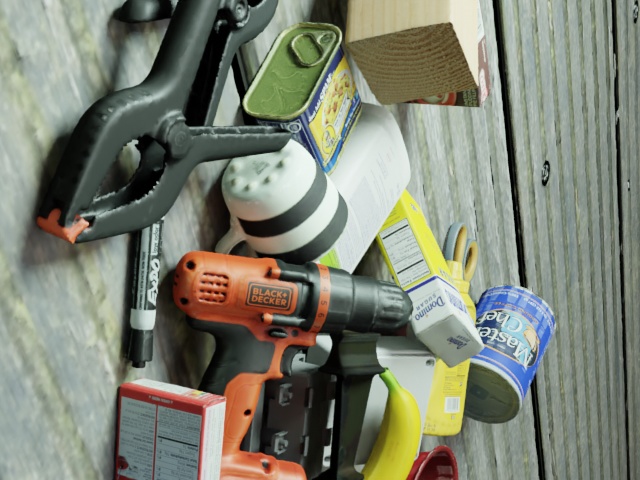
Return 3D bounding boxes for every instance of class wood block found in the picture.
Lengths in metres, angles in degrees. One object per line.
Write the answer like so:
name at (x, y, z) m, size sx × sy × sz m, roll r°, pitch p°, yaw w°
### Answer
wood block at (0.081, -0.230, 0.910) m, size 0.090 × 0.090 × 0.206 m, roll 51°, pitch 37°, yaw -54°

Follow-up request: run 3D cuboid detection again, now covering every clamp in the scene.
clamp at (-0.071, -0.154, 0.764) m, size 0.171 × 0.039 × 0.120 m, roll -49°, pitch 144°, yaw -35°
clamp at (-0.102, -0.081, 0.690) m, size 0.209 × 0.036 × 0.164 m, roll -42°, pitch 136°, yaw -33°

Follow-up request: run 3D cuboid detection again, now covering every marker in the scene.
marker at (-0.121, 0.029, 0.740) m, size 0.020 × 0.020 × 0.121 m, roll -5°, pitch 101°, yaw -61°

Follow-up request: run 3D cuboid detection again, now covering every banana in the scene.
banana at (0.039, 0.207, 0.934) m, size 0.198 × 0.069 × 0.037 m, roll -65°, pitch -168°, yaw 5°

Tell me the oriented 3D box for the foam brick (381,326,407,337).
foam brick at (0.052, 0.094, 1.037) m, size 0.052 × 0.051 × 0.078 m, roll -23°, pitch 117°, yaw -57°

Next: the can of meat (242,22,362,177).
can of meat at (-0.010, -0.111, 0.866) m, size 0.102 × 0.058 × 0.084 m, roll -65°, pitch 149°, yaw -28°

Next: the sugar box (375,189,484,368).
sugar box at (0.092, 0.025, 0.997) m, size 0.093 × 0.048 × 0.176 m, roll 44°, pitch 18°, yaw -53°

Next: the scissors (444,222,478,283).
scissors at (0.159, 0.079, 1.266) m, size 0.096 × 0.016 × 0.202 m, roll -2°, pitch 99°, yaw -61°

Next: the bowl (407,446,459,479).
bowl at (0.097, 0.300, 1.171) m, size 0.161 × 0.055 × 0.162 m, roll -24°, pitch 118°, yaw -57°

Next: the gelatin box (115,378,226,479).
gelatin box at (-0.105, 0.147, 0.744) m, size 0.030 × 0.073 × 0.089 m, roll -10°, pitch 106°, yaw -60°

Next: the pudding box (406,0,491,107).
pudding box at (0.114, -0.186, 1.037) m, size 0.039 × 0.090 × 0.113 m, roll -51°, pitch 139°, yaw -45°

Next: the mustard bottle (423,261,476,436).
mustard bottle at (0.135, 0.118, 1.187) m, size 0.096 × 0.058 × 0.191 m, roll 11°, pitch 87°, yaw -52°

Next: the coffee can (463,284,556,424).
coffee can at (0.216, 0.137, 1.294) m, size 0.140 × 0.103 × 0.103 m, roll -54°, pitch 141°, yaw -40°

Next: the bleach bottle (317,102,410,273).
bleach bottle at (-0.006, 0.001, 0.899) m, size 0.250 × 0.068 × 0.102 m, roll -58°, pitch 142°, yaw -33°

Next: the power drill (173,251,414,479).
power drill at (-0.030, 0.107, 0.799) m, size 0.057 × 0.184 × 0.188 m, roll -159°, pitch -101°, yaw -75°
